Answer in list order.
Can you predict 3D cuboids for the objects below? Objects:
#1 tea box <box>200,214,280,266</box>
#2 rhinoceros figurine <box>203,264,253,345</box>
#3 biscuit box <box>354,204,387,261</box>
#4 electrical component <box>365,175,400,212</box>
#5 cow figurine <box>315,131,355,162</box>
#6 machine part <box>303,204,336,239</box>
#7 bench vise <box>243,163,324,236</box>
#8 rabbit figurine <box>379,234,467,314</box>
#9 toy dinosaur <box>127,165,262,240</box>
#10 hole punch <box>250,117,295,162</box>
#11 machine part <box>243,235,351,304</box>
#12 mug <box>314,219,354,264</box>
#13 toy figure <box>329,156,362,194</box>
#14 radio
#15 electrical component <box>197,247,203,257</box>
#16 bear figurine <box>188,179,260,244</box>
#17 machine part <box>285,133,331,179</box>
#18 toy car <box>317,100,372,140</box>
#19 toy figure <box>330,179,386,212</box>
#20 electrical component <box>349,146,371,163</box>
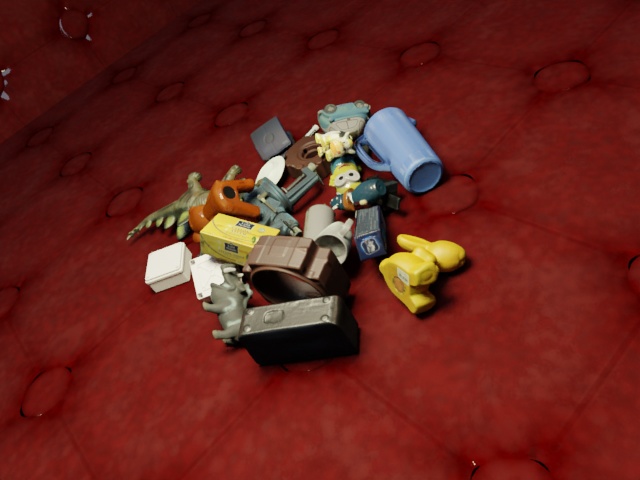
[{"bbox_3d":[-0.191,0.004,1.291,0.170,0.068,0.098,14,36,13],"label":"tea box"},{"bbox_3d":[-0.205,0.146,1.235,0.112,0.073,0.190,-21,65,8],"label":"rhinoceros figurine"},{"bbox_3d":[0.116,-0.021,1.223,0.063,0.059,0.203,-16,17,12],"label":"biscuit box"},{"bbox_3d":[0.163,-0.111,1.325,0.048,0.074,0.119,-18,28,-37],"label":"electrical component"},{"bbox_3d":[0.052,-0.255,1.435,0.098,0.068,0.167,-17,21,-12],"label":"cow figurine"},{"bbox_3d":[-0.003,-0.004,1.313,0.079,0.079,0.243,-12,44,16],"label":"machine part"},{"bbox_3d":[-0.086,-0.110,1.433,0.240,0.128,0.224,-43,47,-10],"label":"bench vise"},{"bbox_3d":[0.223,0.056,1.135,0.173,0.121,0.163,-26,31,-18],"label":"rabbit figurine"},{"bbox_3d":[-0.361,-0.100,1.577,0.472,0.105,0.199,-14,47,21],"label":"toy dinosaur"},{"bbox_3d":[-0.144,-0.303,1.660,0.142,0.092,0.116,-31,44,10],"label":"hole punch"},{"bbox_3d":[-0.050,0.083,1.160,0.201,0.201,0.087,4,55,30],"label":"machine part"},{"bbox_3d":[0.039,-0.007,1.217,0.081,0.109,0.107,31,28,1],"label":"mug"},{"bbox_3d":[0.074,-0.169,1.434,0.082,0.089,0.180,-39,29,17],"label":"toy figure"},{"bbox_3d":[-0.046,0.188,1.107,0.230,0.131,0.073,-12,46,17],"label":"radio"},{"bbox_3d":[-0.260,0.007,1.451,0.115,0.058,0.134,-10,46,17],"label":"electrical component"},{"bbox_3d":[-0.261,-0.073,1.414,0.196,0.132,0.120,-42,55,46],"label":"bear figurine"},{"bbox_3d":[-0.020,-0.245,1.575,0.179,0.056,0.179,-15,42,14],"label":"machine part"},{"bbox_3d":[0.078,-0.342,1.597,0.162,0.109,0.103,-9,67,4],"label":"toy car"},{"bbox_3d":[0.090,-0.103,1.317,0.154,0.057,0.064,-20,14,42],"label":"toy figure"},{"bbox_3d":[0.111,-0.259,1.527,0.102,0.045,0.078,-5,45,23],"label":"electrical component"}]
